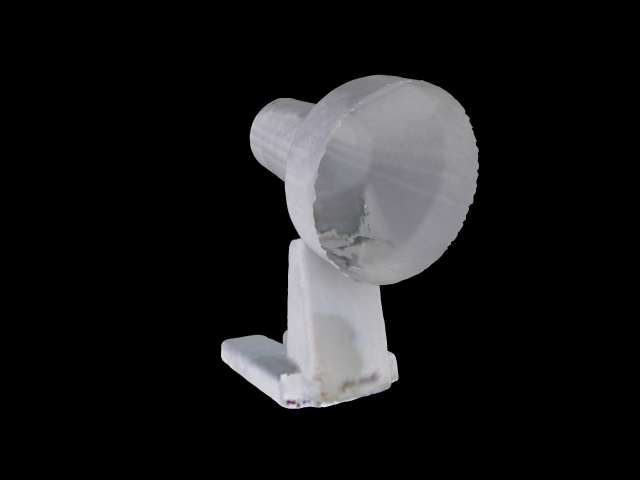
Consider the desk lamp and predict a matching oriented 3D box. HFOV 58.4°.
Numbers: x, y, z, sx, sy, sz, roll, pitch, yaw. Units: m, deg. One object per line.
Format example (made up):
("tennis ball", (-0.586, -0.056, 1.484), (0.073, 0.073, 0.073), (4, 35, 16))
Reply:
("desk lamp", (0.004, 0.001, 0.400), (0.118, 0.213, 0.202), (-3, 5, -31))
